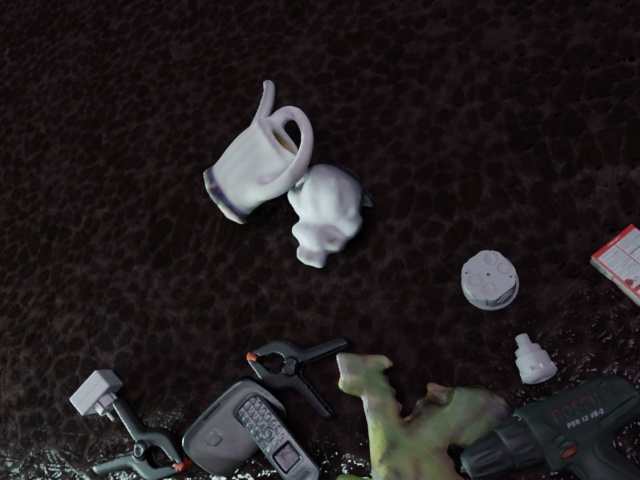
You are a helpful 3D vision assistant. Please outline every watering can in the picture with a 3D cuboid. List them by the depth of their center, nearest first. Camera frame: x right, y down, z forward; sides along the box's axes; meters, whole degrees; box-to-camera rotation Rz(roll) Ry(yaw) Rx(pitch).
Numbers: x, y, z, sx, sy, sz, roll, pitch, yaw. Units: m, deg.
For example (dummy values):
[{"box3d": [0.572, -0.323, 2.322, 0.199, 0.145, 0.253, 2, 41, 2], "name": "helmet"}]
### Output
[{"box3d": [-0.116, -0.168, 0.956, 0.223, 0.102, 0.355, -42, 37, 12], "name": "watering can"}]

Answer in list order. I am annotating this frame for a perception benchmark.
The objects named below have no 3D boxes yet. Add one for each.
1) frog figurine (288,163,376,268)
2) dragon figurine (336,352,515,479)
[{"box3d": [0.003, -0.043, 0.848, 0.138, 0.120, 0.162, 33, 69, 10], "name": "frog figurine"}, {"box3d": [0.167, 0.296, 0.648, 0.414, 0.120, 0.245, 35, 74, 21], "name": "dragon figurine"}]
